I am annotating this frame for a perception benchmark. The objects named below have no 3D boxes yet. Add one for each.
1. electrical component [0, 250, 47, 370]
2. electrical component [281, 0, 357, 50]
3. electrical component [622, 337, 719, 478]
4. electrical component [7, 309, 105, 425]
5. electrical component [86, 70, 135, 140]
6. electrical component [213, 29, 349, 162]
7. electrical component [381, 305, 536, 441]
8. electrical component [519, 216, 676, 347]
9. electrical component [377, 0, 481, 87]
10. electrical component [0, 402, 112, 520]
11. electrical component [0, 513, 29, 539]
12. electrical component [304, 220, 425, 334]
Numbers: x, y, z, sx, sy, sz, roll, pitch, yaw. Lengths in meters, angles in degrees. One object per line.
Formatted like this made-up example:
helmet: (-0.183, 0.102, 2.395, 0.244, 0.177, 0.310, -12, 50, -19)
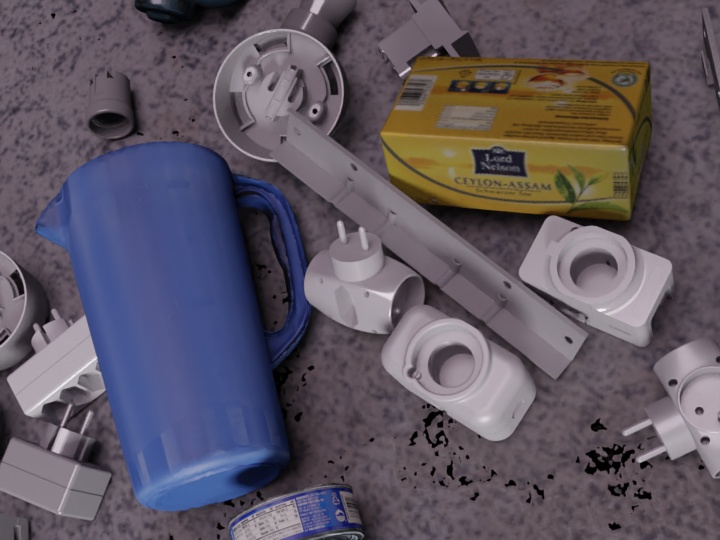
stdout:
electrical component: (-0.306, 0.032, 0.863, 0.099, 0.064, 0.099, -7, 68, 17)
electrical component: (-0.034, -0.203, 0.869, 0.045, 0.045, 0.055, 23, 79, 25)
electrical component: (0.204, 0.093, 0.672, 0.079, 0.044, 0.077, -27, 64, 8)
electrical component: (-0.230, 0.064, 0.834, 0.083, 0.047, 0.075, -39, 63, 2)
electrical component: (-0.212, -0.140, 0.911, 0.040, 0.040, 0.046, -15, 60, 13)
electrical component: (-0.058, -0.134, 0.827, 0.099, 0.064, 0.099, 2, 100, 11)
electrical component: (0.065, 0.067, 0.722, 0.095, 0.059, 0.053, 30, 82, 26)
electrical component: (0.158, 0.006, 0.715, 0.089, 0.055, 0.050, 24, 80, 26)
electrical component: (0.051, -0.170, 0.828, 0.064, 0.042, 0.081, -34, 62, 6)
electrical component: (-0.222, 0.138, 0.802, 0.066, 0.047, 0.076, 15, 78, 23)
electrical component: (-0.283, 0.206, 0.774, 0.050, 0.089, 0.055, -15, 66, 14)
electrical component: (0.000, 0.000, 0.756, 0.077, 0.079, 0.043, 16, 44, 34)
